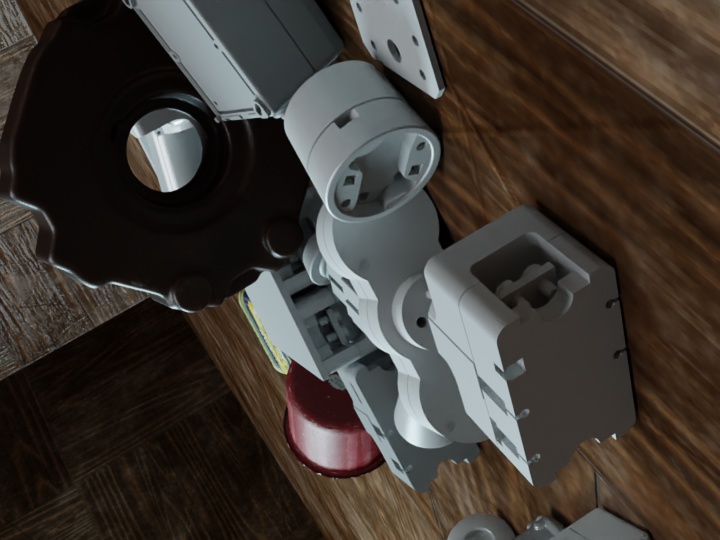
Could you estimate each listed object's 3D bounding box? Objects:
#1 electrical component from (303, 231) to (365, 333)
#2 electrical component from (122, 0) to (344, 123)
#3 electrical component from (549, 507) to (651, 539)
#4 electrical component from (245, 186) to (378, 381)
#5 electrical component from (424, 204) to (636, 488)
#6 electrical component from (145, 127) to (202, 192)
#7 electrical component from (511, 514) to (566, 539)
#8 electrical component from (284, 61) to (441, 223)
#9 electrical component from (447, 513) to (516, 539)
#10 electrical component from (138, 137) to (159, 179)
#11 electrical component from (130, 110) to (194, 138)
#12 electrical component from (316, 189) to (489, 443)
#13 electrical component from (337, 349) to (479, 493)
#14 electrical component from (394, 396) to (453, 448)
[{"bbox_3d":[0.000,0.000,0.616,0.055,0.048,0.066,45,163,27],"label":"electrical component"},{"bbox_3d":[-0.054,-0.115,0.505,0.096,0.061,0.062,53,159,-24],"label":"electrical component"},{"bbox_3d":[0.104,0.161,0.494,0.065,0.077,0.047,62,168,-10],"label":"electrical component"},{"bbox_3d":[-0.041,0.002,0.739,0.105,0.060,0.186,65,168,-9],"label":"electrical component"},{"bbox_3d":[0.063,0.027,0.405,0.055,0.050,0.089,46,162,47],"label":"electrical component"},{"bbox_3d":[-0.115,-0.062,0.734,0.043,0.043,0.081,-147,41,-65],"label":"electrical component"},{"bbox_3d":[0.093,0.169,0.593,0.048,0.062,0.048,56,168,19],"label":"electrical component"},{"bbox_3d":[-0.001,-0.056,0.462,0.047,0.055,0.055,57,169,30],"label":"electrical component"},{"bbox_3d":[0.088,0.198,0.736,0.048,0.048,0.062,50,172,39],"label":"electrical component"},{"bbox_3d":[-0.132,-0.114,0.855,0.076,0.066,0.047,-87,-22,-55],"label":"electrical component"},{"bbox_3d":[-0.133,-0.139,0.718,0.061,0.089,0.150,65,167,-24],"label":"electrical component"},{"bbox_3d":[0.032,0.019,0.506,0.138,0.052,0.074,62,168,-7],"label":"electrical component"},{"bbox_3d":[0.029,0.089,0.695,0.089,0.050,0.056,62,168,-11],"label":"electrical component"},{"bbox_3d":[0.040,0.069,0.627,0.044,0.044,0.065,52,161,34],"label":"electrical component"}]
